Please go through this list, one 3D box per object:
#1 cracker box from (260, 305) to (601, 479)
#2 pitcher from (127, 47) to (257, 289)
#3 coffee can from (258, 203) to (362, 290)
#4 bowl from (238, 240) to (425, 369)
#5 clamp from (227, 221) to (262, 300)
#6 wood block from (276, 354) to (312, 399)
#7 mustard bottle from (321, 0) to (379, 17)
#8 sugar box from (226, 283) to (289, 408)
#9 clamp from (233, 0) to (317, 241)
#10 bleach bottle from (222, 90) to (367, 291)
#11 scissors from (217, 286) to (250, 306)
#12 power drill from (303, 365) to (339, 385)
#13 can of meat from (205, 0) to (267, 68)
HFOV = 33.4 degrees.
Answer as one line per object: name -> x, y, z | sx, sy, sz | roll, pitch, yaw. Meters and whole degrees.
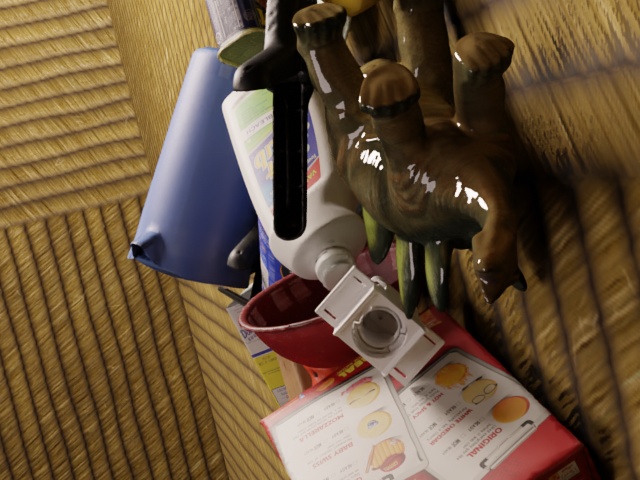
cracker box -> 0.067, 0.150, 0.718 | 0.072, 0.164, 0.214 | 59, 175, -27
pitcher -> -0.106, -0.073, 1.144 | 0.149, 0.145, 0.243 | -158, 83, -85
coffee can -> -0.007, 0.001, 1.002 | 0.140, 0.102, 0.103 | 90, 160, -49
bowl -> 0.019, 0.057, 0.853 | 0.055, 0.162, 0.162 | 68, 169, -14
clamp -> -0.047, -0.003, 1.116 | 0.120, 0.039, 0.171 | 90, -157, -53
wood block -> 0.020, 0.162, 1.096 | 0.090, 0.090, 0.206 | 119, 134, -72
mustard bottle -> 0.028, -0.220, 0.706 | 0.096, 0.058, 0.192 | 57, 165, -2
sugar box -> -0.033, 0.129, 1.207 | 0.176, 0.048, 0.093 | 64, -155, -10
clamp -> -0.025, -0.128, 0.779 | 0.164, 0.036, 0.210 | 75, -162, -57
bleach bottle -> -0.010, -0.053, 0.886 | 0.068, 0.102, 0.251 | 54, -171, -41
scissors -> 0.003, 0.094, 0.998 | 0.201, 0.016, 0.096 | 36, 156, -21
power drill -> 0.045, 0.179, 0.932 | 0.057, 0.184, 0.187 | 0, 87, 53
can of meat -> -0.061, -0.209, 1.013 | 0.058, 0.101, 0.084 | -28, 68, 31
